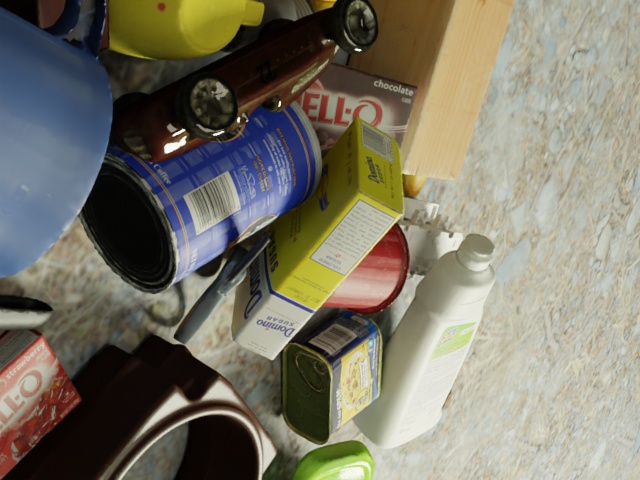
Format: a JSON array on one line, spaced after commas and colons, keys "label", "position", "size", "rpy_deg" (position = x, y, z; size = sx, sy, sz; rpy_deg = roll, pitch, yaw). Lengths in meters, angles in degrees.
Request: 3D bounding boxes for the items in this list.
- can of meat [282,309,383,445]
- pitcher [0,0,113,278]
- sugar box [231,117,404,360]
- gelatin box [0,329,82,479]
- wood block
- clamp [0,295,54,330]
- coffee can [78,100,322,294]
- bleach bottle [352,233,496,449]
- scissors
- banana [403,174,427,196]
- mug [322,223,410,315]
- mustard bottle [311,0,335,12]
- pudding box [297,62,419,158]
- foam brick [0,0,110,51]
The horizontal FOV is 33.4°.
[{"label": "can of meat", "position": [0.013, 0.124, 0.989], "size": [0.083, 0.058, 0.102], "rpy_deg": [-31, 132, -42]}, {"label": "pitcher", "position": [-0.219, -0.091, 0.485], "size": [0.242, 0.145, 0.149], "rpy_deg": [30, 49, -44]}, {"label": "sugar box", "position": [-0.006, 0.001, 0.800], "size": [0.048, 0.093, 0.176], "rpy_deg": [29, 124, -20]}, {"label": "gelatin box", "position": [-0.211, 0.111, 0.714], "size": [0.089, 0.030, 0.073], "rpy_deg": [-45, 140, -27]}, {"label": "wood block", "position": [0.090, -0.163, 0.895], "size": [0.090, 0.090, 0.206], "rpy_deg": [3, 107, -52]}, {"label": "clamp", "position": [-0.246, 0.036, 0.619], "size": [0.209, 0.036, 0.164], "rpy_deg": [-44, 138, -33]}, {"label": "coffee can", "position": [-0.082, -0.041, 0.731], "size": [0.140, 0.103, 0.103], "rpy_deg": [-34, 134, -37]}, {"label": "bleach bottle", "position": [0.110, 0.092, 1.020], "size": [0.102, 0.068, 0.251], "rpy_deg": [-22, 145, -40]}, {"label": "scissors", "position": [-0.058, 0.016, 0.775], "size": [0.202, 0.016, 0.096], "rpy_deg": [-47, -171, 50]}, {"label": "banana", "position": [0.110, -0.136, 0.980], "size": [0.069, 0.037, 0.198], "rpy_deg": [19, 94, -54]}, {"label": "mug", "position": [0.014, 0.004, 0.905], "size": [0.081, 0.093, 0.117], "rpy_deg": [7, 73, -48]}, {"label": "mustard bottle", "position": [0.006, -0.238, 0.769], "size": [0.096, 0.058, 0.191], "rpy_deg": [-41, 139, -36]}, {"label": "pudding box", "position": [0.010, -0.092, 0.829], "size": [0.113, 0.039, 0.090], "rpy_deg": [12, 103, -18]}, {"label": "foam brick", "position": [-0.158, -0.147, 0.614], "size": [0.051, 0.053, 0.078], "rpy_deg": [-25, 128, -43]}]
